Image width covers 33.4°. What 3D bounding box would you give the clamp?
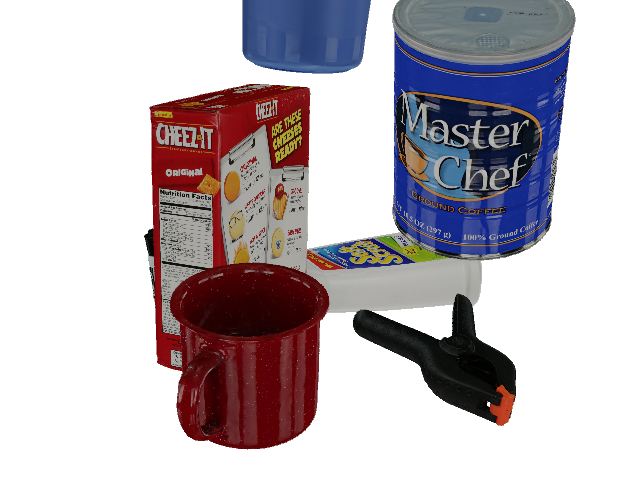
[{"bbox_3d":[0.121,0.097,0.928,0.120,0.039,0.172,-19,38,-29],"label":"clamp"}]

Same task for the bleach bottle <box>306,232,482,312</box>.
[{"bbox_3d":[0.037,0.040,1.132,0.250,0.068,0.103,-8,30,-16],"label":"bleach bottle"}]

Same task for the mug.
[{"bbox_3d":[-0.047,0.075,0.629,0.093,0.081,0.117,12,28,21],"label":"mug"}]

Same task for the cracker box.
[{"bbox_3d":[-0.073,-0.015,0.888,0.072,0.214,0.164,7,16,23],"label":"cracker box"}]

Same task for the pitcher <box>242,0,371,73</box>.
[{"bbox_3d":[-0.001,-0.268,0.906,0.145,0.243,0.149,7,18,7],"label":"pitcher"}]

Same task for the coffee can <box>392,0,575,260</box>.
[{"bbox_3d":[0.095,-0.074,0.646,0.103,0.140,0.103,-2,37,1],"label":"coffee can"}]

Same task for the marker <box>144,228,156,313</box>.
[{"bbox_3d":[-0.180,0.044,1.189,0.020,0.121,0.020,-4,23,2],"label":"marker"}]
